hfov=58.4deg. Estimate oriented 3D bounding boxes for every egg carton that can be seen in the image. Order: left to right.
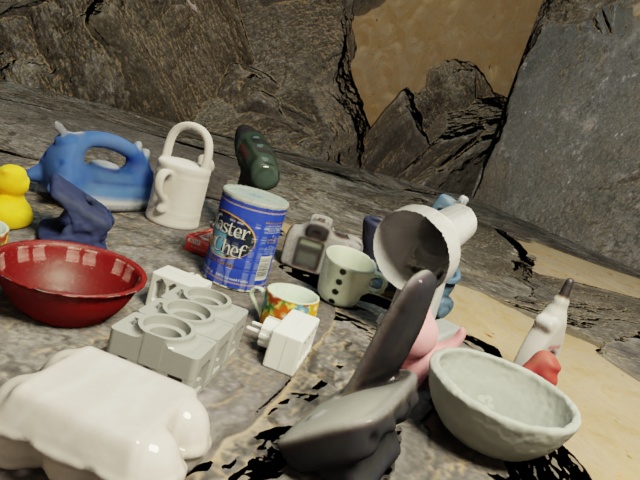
[{"bbox_3d":[-0.158,0.137,0.419,0.150,0.069,0.107,19,14,8],"label":"egg carton"}]

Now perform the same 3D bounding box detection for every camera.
[{"bbox_3d":[0.010,0.004,1.086,0.143,0.101,0.137,17,14,0],"label":"camera"}]

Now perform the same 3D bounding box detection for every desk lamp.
[{"bbox_3d":[0.157,0.048,0.851,0.117,0.213,0.204,25,16,30],"label":"desk lamp"}]

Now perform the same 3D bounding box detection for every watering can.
[{"bbox_3d":[-0.257,-0.127,1.080,0.101,0.194,0.172,14,14,-10],"label":"watering can"}]

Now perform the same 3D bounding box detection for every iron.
[{"bbox_3d":[-0.391,-0.134,1.056,0.118,0.141,0.259,26,16,32],"label":"iron"}]

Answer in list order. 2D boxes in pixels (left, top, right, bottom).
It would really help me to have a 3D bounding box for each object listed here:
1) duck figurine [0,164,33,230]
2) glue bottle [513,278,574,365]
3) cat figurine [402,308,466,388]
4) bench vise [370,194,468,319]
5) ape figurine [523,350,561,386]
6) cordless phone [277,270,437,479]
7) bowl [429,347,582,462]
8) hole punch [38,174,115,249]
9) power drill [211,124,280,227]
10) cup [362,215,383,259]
[{"bbox_3d":[-0.454,-0.066,0.829,0.077,0.086,0.104,16,14,-6],"label":"duck figurine"},{"bbox_3d":[0.314,0.132,0.794,0.078,0.173,0.037,3,19,-45],"label":"glue bottle"},{"bbox_3d":[0.127,0.127,0.704,0.128,0.118,0.067,10,15,-27],"label":"cat figurine"},{"bbox_3d":[0.169,0.007,1.013,0.206,0.220,0.122,26,16,32],"label":"bench vise"},{"bbox_3d":[0.269,0.182,0.715,0.078,0.092,0.075,3,19,-44],"label":"ape figurine"},{"bbox_3d":[0.045,0.115,0.510,0.094,0.185,0.148,22,14,19],"label":"cordless phone"},{"bbox_3d":[0.190,0.189,0.627,0.167,0.075,0.167,16,14,-4],"label":"bowl"},{"bbox_3d":[-0.354,-0.042,0.844,0.101,0.091,0.108,10,15,-29],"label":"hole punch"},{"bbox_3d":[-0.146,-0.108,1.110,0.076,0.208,0.229,10,15,-26],"label":"power drill"},{"bbox_3d":[0.122,0.000,1.252,0.092,0.095,0.117,11,15,-22],"label":"cup"}]
